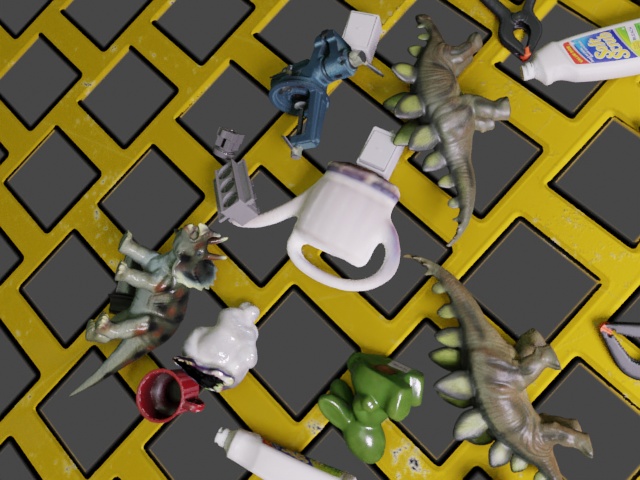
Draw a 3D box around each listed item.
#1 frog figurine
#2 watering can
[{"bbox_3d":[-0.177,0.191,0.957,0.137,0.120,0.163,8,45,22],"label":"frog figurine"},{"bbox_3d":[0.003,-0.048,0.956,0.350,0.103,0.225,26,85,25],"label":"watering can"}]
